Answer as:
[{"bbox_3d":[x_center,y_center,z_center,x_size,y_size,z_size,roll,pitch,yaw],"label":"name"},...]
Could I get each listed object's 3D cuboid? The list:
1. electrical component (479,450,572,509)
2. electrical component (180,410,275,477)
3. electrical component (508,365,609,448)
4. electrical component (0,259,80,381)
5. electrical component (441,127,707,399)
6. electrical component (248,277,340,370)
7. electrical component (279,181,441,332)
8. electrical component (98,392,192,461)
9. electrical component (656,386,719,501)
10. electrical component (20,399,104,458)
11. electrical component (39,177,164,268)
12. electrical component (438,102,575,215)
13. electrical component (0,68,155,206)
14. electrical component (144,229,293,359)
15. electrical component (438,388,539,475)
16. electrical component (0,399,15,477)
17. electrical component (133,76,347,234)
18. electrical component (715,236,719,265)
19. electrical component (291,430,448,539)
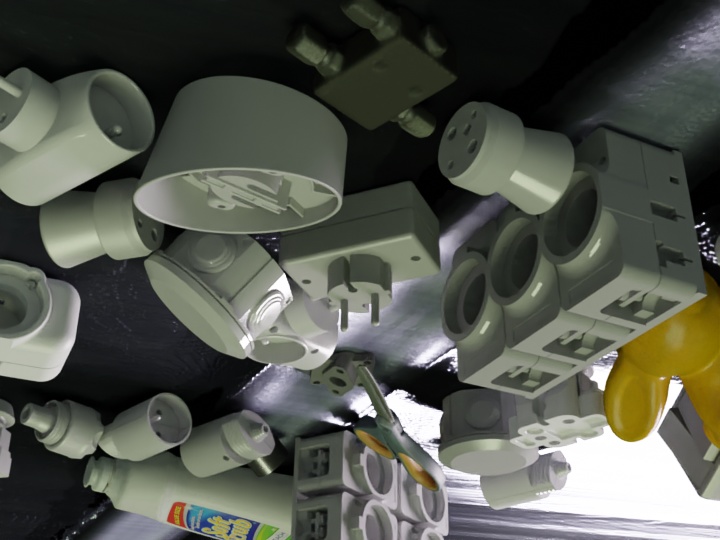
[{"bbox_3d":[0.154,0.187,0.971,0.081,0.043,0.043,-22,143,34],"label":"electrical component"},{"bbox_3d":[-0.107,0.142,0.895,0.081,0.043,0.043,-24,142,35],"label":"electrical component"},{"bbox_3d":[0.146,0.093,0.794,0.078,0.057,0.058,-25,142,36],"label":"electrical component"},{"bbox_3d":[-0.233,0.031,0.692,0.095,0.053,0.059,12,148,-21],"label":"electrical component"},{"bbox_3d":[0.111,0.000,0.601,0.062,0.089,0.150,15,147,-24],"label":"electrical component"},{"bbox_3d":[-0.040,0.028,0.694,0.079,0.044,0.077,-21,144,32],"label":"electrical component"},{"bbox_3d":[0.000,0.000,0.615,0.083,0.075,0.047,-12,148,20],"label":"electrical component"},{"bbox_3d":[-0.179,0.132,0.878,0.043,0.043,0.081,26,141,-38],"label":"electrical component"},{"bbox_3d":[0.271,0.123,0.816,0.061,0.096,0.061,10,119,-16],"label":"electrical component"},{"bbox_3d":[-0.242,0.125,0.866,0.043,0.043,0.062,-24,141,36],"label":"electrical component"},{"bbox_3d":[-0.143,-0.027,0.601,0.055,0.045,0.045,-8,149,14],"label":"electrical component"},{"bbox_3d":[0.074,-0.057,0.547,0.055,0.045,0.045,18,146,-27],"label":"electrical component"},{"bbox_3d":[-0.155,-0.072,0.523,0.077,0.043,0.079,-21,144,32],"label":"electrical component"},{"bbox_3d":[-0.082,0.009,0.626,0.080,0.051,0.080,38,161,16],"label":"electrical component"},{"bbox_3d":[0.102,0.131,0.867,0.080,0.051,0.080,0,150,0],"label":"electrical component"},{"bbox_3d":[-0.307,0.135,0.870,0.048,0.055,0.066,-6,150,10],"label":"electrical component"},{"bbox_3d":[-0.056,-0.050,0.534,0.099,0.064,0.099,10,158,4],"label":"electrical component"},{"bbox_3d":[0.228,-0.027,0.603,0.044,0.044,0.065,-2,145,3],"label":"electrical component"},{"bbox_3d":[0.017,0.225,0.974,0.060,0.105,0.186,-16,146,28],"label":"electrical component"}]
